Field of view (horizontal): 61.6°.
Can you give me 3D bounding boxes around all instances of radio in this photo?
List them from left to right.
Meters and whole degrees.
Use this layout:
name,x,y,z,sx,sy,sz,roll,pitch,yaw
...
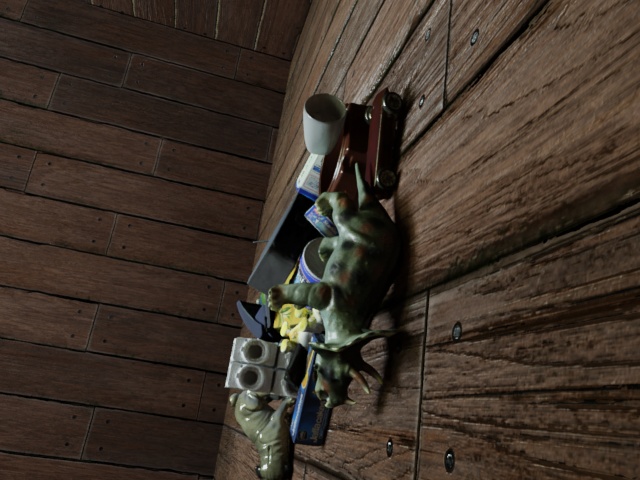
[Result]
name,x,y,z,sx,sy,sz,roll,pitch,yaw
radio,-0.073,0.006,1.191,0.131,0.073,0.230,-54,9,42

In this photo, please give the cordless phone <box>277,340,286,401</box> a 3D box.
name,x,y,z,sx,sy,sz,roll,pitch,yaw
cordless phone,-0.082,0.319,1.360,0.146,0.089,0.184,122,146,-58

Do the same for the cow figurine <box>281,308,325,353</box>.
name,x,y,z,sx,sy,sz,roll,pitch,yaw
cow figurine,-0.005,0.172,1.093,0.167,0.098,0.068,-50,32,34

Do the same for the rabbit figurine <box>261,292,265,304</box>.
name,x,y,z,sx,sy,sz,roll,pitch,yaw
rabbit figurine,-0.080,0.130,1.364,0.170,0.121,0.159,-23,24,50

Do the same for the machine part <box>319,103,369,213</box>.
name,x,y,z,sx,sy,sz,roll,pitch,yaw
machine part,0.062,-0.164,1.110,0.201,0.087,0.201,117,163,-54

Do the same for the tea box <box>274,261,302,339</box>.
name,x,y,z,sx,sy,sz,roll,pitch,yaw
tea box,-0.042,0.133,1.225,0.068,0.098,0.170,55,-152,-45

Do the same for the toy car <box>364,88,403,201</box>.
name,x,y,z,sx,sy,sz,roll,pitch,yaw
toy car,0.111,-0.168,0.954,0.089,0.053,0.202,157,121,-71

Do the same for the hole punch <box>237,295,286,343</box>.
name,x,y,z,sx,sy,sz,roll,pitch,yaw
hole punch,-0.125,0.181,1.238,0.142,0.092,0.116,34,-137,-66

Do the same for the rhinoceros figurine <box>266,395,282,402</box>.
name,x,y,z,sx,sy,sz,roll,pitch,yaw
rhinoceros figurine,-0.136,0.346,1.466,0.073,0.112,0.190,126,146,-69

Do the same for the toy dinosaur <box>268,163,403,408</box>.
name,x,y,z,sx,sy,sz,roll,pitch,yaw
toy dinosaur,0.058,0.040,0.811,0.405,0.192,0.131,-68,-28,-21

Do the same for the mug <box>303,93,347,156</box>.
name,x,y,z,sx,sy,sz,roll,pitch,yaw
mug,0.003,-0.226,1.049,0.107,0.081,0.109,103,166,-52

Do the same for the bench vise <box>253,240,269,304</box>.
name,x,y,z,sx,sy,sz,roll,pitch,yaw
bench vise,-0.126,0.114,1.587,0.223,0.129,0.240,147,117,-64

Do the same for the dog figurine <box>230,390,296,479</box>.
name,x,y,z,sx,sy,sz,roll,pitch,yaw
dog figurine,-0.142,0.456,1.246,0.191,0.172,0.121,-79,-2,-47

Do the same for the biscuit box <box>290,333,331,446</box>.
name,x,y,z,sx,sy,sz,roll,pitch,yaw
biscuit box,-0.005,0.283,1.020,0.063,0.059,0.202,-153,76,-78

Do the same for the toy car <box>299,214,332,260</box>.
name,x,y,z,sx,sy,sz,roll,pitch,yaw
toy car,-0.003,-0.004,1.294,0.074,0.056,0.201,-95,28,-56

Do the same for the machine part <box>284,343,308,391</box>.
name,x,y,z,sx,sy,sz,roll,pitch,yaw
machine part,-0.043,0.264,1.077,0.138,0.039,0.084,83,-159,-53

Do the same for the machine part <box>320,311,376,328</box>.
name,x,y,z,sx,sy,sz,roll,pitch,yaw
machine part,0.053,0.096,0.951,0.179,0.056,0.179,-167,90,-77
